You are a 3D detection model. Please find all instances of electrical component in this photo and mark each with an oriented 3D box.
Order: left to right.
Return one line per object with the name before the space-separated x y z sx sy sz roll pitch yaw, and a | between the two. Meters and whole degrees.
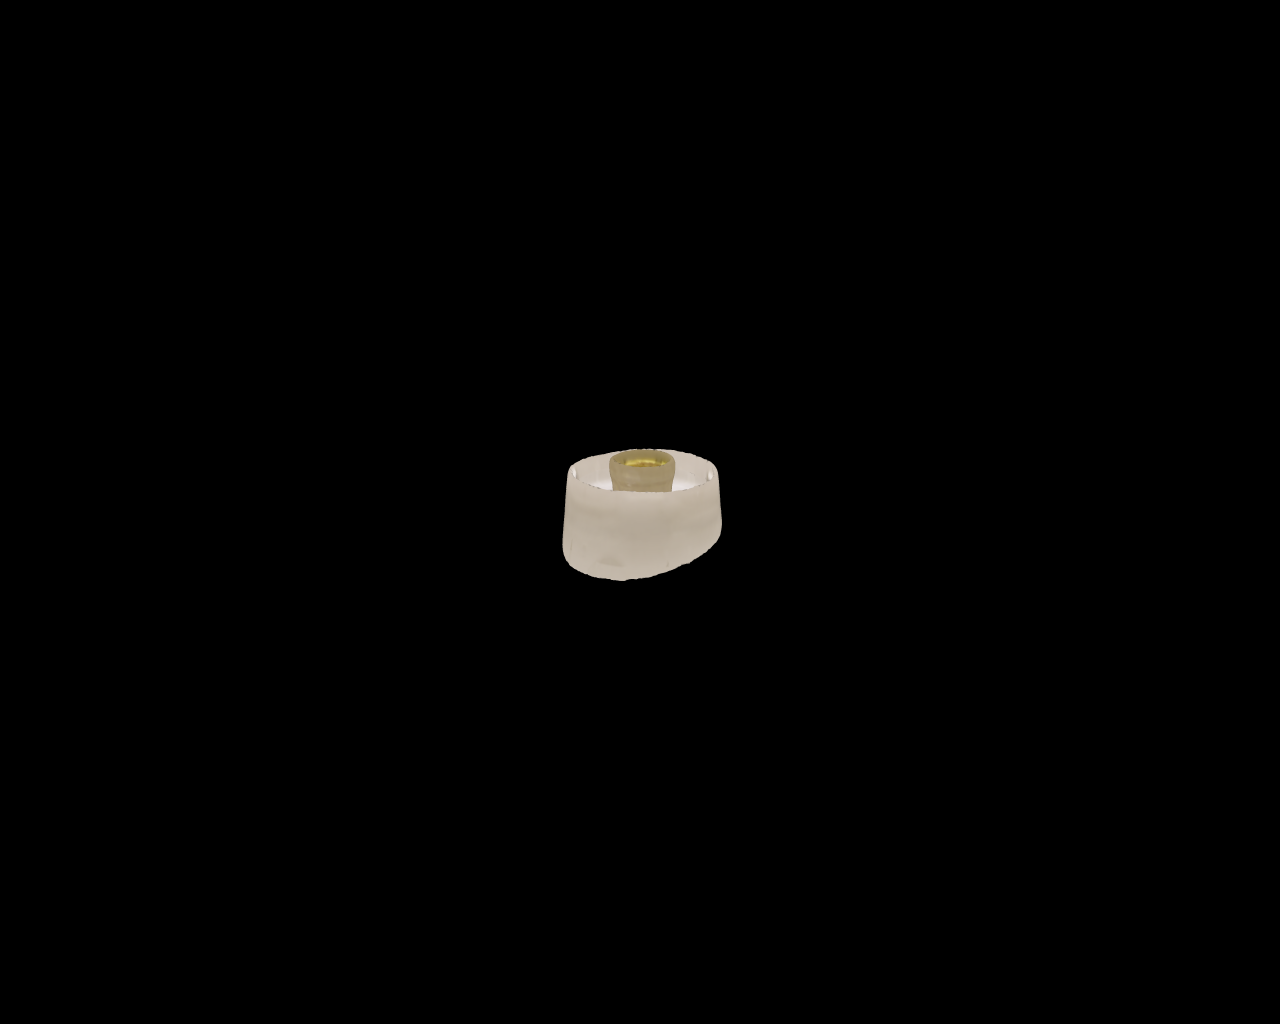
electrical component | 0.001 -0.003 0.650 0.099 0.064 0.099 0 19 0
